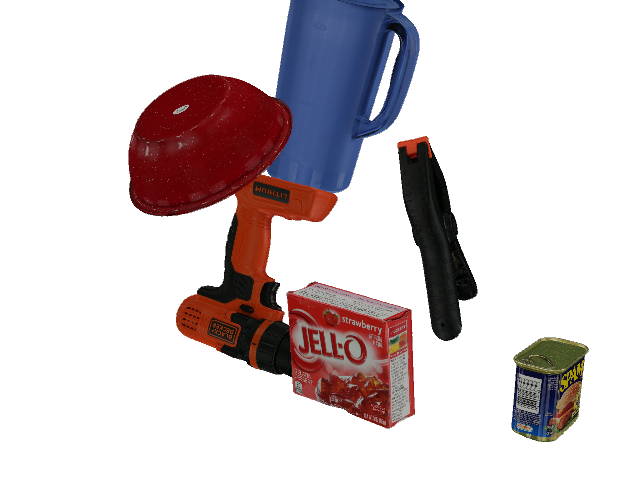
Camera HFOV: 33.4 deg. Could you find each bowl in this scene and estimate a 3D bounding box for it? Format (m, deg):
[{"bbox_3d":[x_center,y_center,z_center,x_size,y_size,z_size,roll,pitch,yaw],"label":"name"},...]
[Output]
[{"bbox_3d":[-0.108,-0.094,0.924,0.162,0.055,0.162,-19,37,15],"label":"bowl"}]

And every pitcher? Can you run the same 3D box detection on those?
[{"bbox_3d":[0.017,-0.179,1.265,0.145,0.243,0.149,7,23,-13],"label":"pitcher"}]

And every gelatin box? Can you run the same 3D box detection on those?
[{"bbox_3d":[0.018,0.072,0.688,0.089,0.073,0.030,14,24,42],"label":"gelatin box"}]

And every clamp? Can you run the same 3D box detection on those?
[{"bbox_3d":[0.099,0.000,0.918,0.039,0.171,0.120,-16,19,14],"label":"clamp"}]

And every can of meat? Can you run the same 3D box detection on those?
[{"bbox_3d":[0.247,0.161,1.156,0.058,0.084,0.101,11,17,31],"label":"can of meat"}]

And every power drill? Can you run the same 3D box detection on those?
[{"bbox_3d":[-0.046,0.034,1.054,0.185,0.187,0.057,17,1,27],"label":"power drill"}]
